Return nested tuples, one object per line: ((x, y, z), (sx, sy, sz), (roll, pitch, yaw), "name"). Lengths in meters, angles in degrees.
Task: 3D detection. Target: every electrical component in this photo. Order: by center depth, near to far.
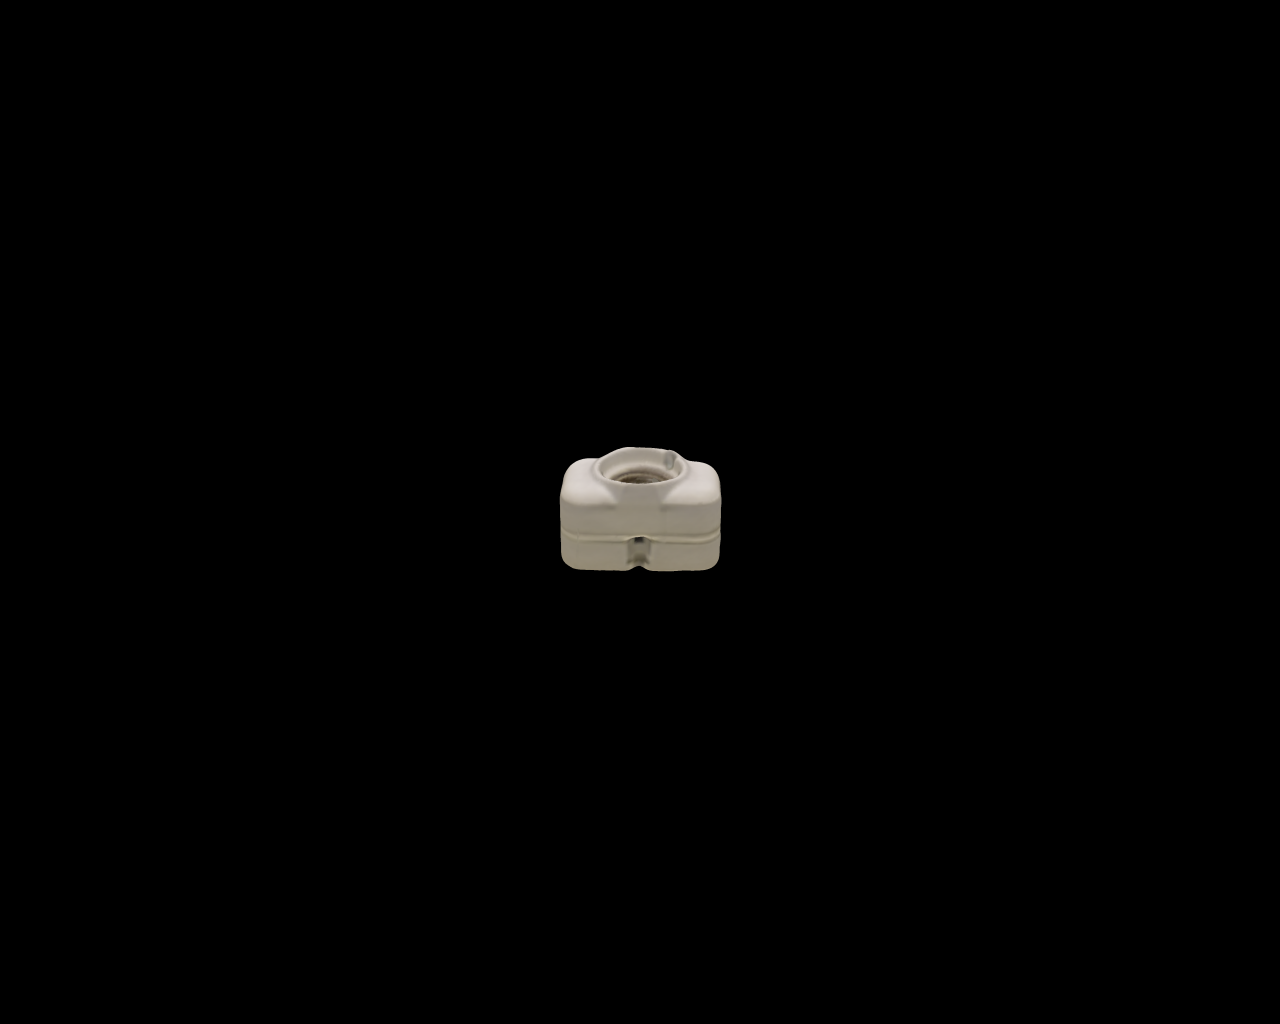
((0.001, -0.003, 0.650), (0.095, 0.059, 0.054), (1, 28, 2), "electrical component")
